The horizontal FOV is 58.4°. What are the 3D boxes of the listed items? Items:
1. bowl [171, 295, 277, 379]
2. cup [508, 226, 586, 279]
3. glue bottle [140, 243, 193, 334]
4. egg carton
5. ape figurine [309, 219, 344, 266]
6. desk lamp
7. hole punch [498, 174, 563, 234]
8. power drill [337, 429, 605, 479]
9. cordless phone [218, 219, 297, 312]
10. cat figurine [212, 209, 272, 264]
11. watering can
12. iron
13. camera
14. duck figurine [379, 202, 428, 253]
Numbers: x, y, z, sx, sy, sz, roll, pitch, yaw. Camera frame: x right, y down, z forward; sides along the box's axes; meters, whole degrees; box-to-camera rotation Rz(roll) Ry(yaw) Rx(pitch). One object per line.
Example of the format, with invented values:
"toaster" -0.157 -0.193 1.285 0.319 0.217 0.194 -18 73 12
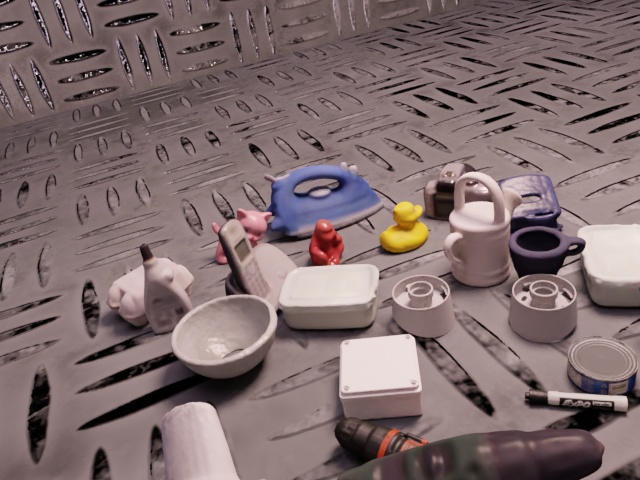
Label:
"bowl" -0.143 0.163 0.902 0.167 0.075 0.167 -8 31 5
"cup" 0.366 0.037 0.929 0.117 0.095 0.091 -6 31 9
"glue bottle" -0.274 0.080 0.984 0.078 0.173 0.037 -15 31 -6
"egg carton" -0.317 0.095 1.074 0.107 0.069 0.151 19 42 40
"ape figurine" 0.010 0.004 1.098 0.078 0.092 0.075 -28 35 -26
"desk lamp" -0.100 0.278 0.563 0.118 0.214 0.202 -17 31 -10
"hole punch" 0.399 -0.066 1.092 0.108 0.091 0.101 -8 31 5
"power drill" 0.134 0.258 0.527 0.229 0.209 0.075 -8 31 5
"cordless phone" -0.111 0.032 1.000 0.094 0.185 0.148 4 34 24
"cat figurine" -0.158 -0.017 1.161 0.127 0.118 0.067 -3 32 13
"watering can" 0.273 -0.030 0.971 0.100 0.194 0.173 10 37 31
"iron" 0.006 -0.103 1.227 0.258 0.142 0.118 -15 31 -6
"camera" 0.300 -0.114 1.192 0.142 0.101 0.137 6 35 26
"duck figurine" 0.161 -0.031 1.114 0.105 0.086 0.077 -24 33 -21
